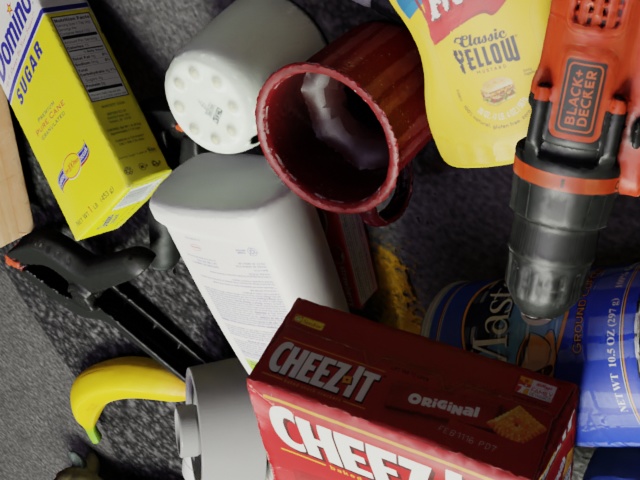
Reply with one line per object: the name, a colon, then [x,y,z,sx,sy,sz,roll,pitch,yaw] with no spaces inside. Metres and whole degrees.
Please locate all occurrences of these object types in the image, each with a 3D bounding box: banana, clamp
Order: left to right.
clamp: [-0.185,0.033,0.876,0.210,0.036,0.164,25,148,26]
banana: [-0.178,0.136,0.967,0.069,0.037,0.198,41,141,-19]
clamp: [-0.128,-0.058,0.776,0.120,0.039,0.172,38,137,1]

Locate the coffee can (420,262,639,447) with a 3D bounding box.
coffee can: [0.142,0.068,0.614,0.141,0.102,0.103,-9,115,42]

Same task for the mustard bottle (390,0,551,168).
mustard bottle: [0.080,-0.134,0.540,0.096,0.058,0.191,-9,115,31]

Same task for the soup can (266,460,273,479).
soup can: [-0.015,0.184,0.851,0.069,0.068,0.102,24,133,21]

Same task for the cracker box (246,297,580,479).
cracker box: [0.056,0.146,0.617,0.164,0.072,0.214,16,141,24]

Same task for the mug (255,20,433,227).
mug: [0.027,-0.064,0.617,0.093,0.081,0.117,-4,119,40]

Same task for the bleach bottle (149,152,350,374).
bleach bottle: [-0.024,0.062,0.727,0.103,0.068,0.251,8,132,35]

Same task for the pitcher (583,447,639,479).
pitcher: [0.265,0.185,0.586,0.243,0.149,0.145,2,104,33]

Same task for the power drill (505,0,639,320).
power drill: [0.184,-0.033,0.489,0.188,0.057,0.184,12,113,13]

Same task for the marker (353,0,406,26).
marker: [0.005,-0.153,0.613,0.121,0.020,0.020,29,135,17]

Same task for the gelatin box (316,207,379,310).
gelatin box: [-0.005,0.001,0.730,0.073,0.030,0.089,7,125,34]

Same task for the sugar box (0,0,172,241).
sugar box: [-0.174,-0.098,0.741,0.094,0.048,0.176,-36,81,47]

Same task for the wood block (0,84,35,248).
wood block: [-0.300,-0.089,0.837,0.090,0.090,0.206,30,137,34]
